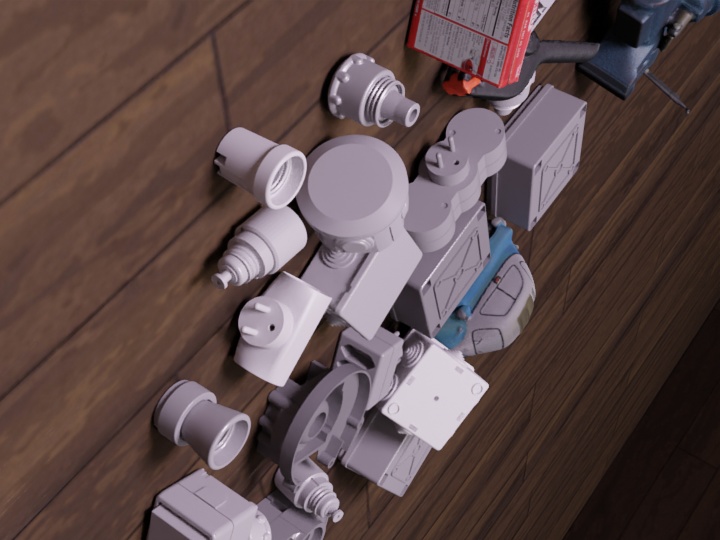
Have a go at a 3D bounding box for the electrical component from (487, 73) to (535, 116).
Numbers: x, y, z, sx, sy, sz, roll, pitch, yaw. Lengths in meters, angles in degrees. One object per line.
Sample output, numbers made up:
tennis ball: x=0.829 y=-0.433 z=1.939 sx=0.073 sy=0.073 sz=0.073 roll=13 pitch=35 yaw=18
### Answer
electrical component: x=0.132 y=-0.165 z=0.973 sx=0.048 sy=0.048 sz=0.062 roll=-52 pitch=162 yaw=-21

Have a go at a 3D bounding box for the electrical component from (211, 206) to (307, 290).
electrical component: x=-0.070 y=-0.014 z=0.731 sx=0.078 sy=0.040 sz=0.040 roll=-44 pitch=151 yaw=-35

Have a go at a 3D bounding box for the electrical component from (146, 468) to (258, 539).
electrical component: x=-0.131 y=0.217 z=0.840 sx=0.061 sy=0.062 sz=0.096 roll=-24 pitch=137 yaw=-55

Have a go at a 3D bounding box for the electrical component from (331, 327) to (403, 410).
electrical component: x=0.014 y=0.080 z=1.006 sx=0.077 sy=0.047 sz=0.065 roll=-32 pitch=143 yaw=-52

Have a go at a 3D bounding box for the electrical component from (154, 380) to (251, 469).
electrical component: x=-0.113 y=0.109 z=0.764 sx=0.045 sy=0.055 sz=0.045 roll=-45 pitch=152 yaw=-32

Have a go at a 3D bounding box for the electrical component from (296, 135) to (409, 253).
electrical component: x=-0.004 y=-0.052 z=0.777 sx=0.080 sy=0.080 sz=0.051 roll=-55 pitch=161 yaw=-14

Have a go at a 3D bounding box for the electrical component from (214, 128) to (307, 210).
electrical component: x=-0.063 y=-0.065 z=0.679 sx=0.040 sy=0.046 sz=0.040 roll=-45 pitch=152 yaw=-32

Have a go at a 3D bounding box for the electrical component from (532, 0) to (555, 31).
electrical component: x=0.150 y=-0.259 z=0.860 sx=0.079 sy=0.063 sz=0.121 roll=45 pitch=70 yaw=-24

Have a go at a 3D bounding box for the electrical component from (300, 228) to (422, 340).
electrical component: x=0.000 y=0.000 z=0.880 sx=0.099 sy=0.048 sz=0.099 roll=-58 pitch=157 yaw=-7

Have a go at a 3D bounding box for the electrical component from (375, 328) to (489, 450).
electrical component: x=0.066 y=0.118 z=1.058 sx=0.100 sy=0.048 sz=0.099 roll=37 pitch=91 yaw=-27

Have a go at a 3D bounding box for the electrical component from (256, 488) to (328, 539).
electrical component: x=-0.070 y=0.244 z=1.003 sx=0.089 sy=0.056 sz=0.050 roll=-30 pitch=142 yaw=-51

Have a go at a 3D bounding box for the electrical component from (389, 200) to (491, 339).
electrical component: x=0.070 y=-0.009 z=1.004 sx=0.108 sy=0.056 sz=0.108 roll=-53 pitch=156 yaw=-18

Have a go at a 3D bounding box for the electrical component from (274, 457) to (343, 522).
electrical component: x=-0.045 y=0.203 z=0.989 sx=0.040 sy=0.078 sz=0.040 roll=-28 pitch=137 yaw=-30

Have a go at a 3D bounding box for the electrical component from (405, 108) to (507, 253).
electrical component: x=0.077 y=-0.087 z=0.934 sx=0.138 sy=0.052 sz=0.073 roll=-54 pitch=155 yaw=-17

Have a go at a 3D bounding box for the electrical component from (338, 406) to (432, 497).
electrical component: x=0.038 y=0.178 z=1.151 sx=0.108 sy=0.056 sz=0.108 roll=-58 pitch=157 yaw=-8

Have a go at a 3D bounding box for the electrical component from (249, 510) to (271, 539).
electrical component: x=-0.110 y=0.230 z=0.923 sx=0.062 sy=0.048 sz=0.048 roll=13 pitch=105 yaw=-58

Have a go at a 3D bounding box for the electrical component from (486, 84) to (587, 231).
electrical component: x=0.182 y=-0.116 z=1.112 sx=0.108 sy=0.056 sz=0.108 roll=-50 pitch=154 yaw=-25

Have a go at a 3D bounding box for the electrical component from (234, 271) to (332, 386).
electrical component: x=-0.065 y=0.041 z=0.798 sx=0.077 sy=0.044 sz=0.079 roll=-61 pitch=156 yaw=0

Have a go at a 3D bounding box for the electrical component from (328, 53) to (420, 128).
electrical component: x=0.012 y=-0.120 z=0.752 sx=0.048 sy=0.062 sz=0.048 roll=-45 pitch=152 yaw=-32
